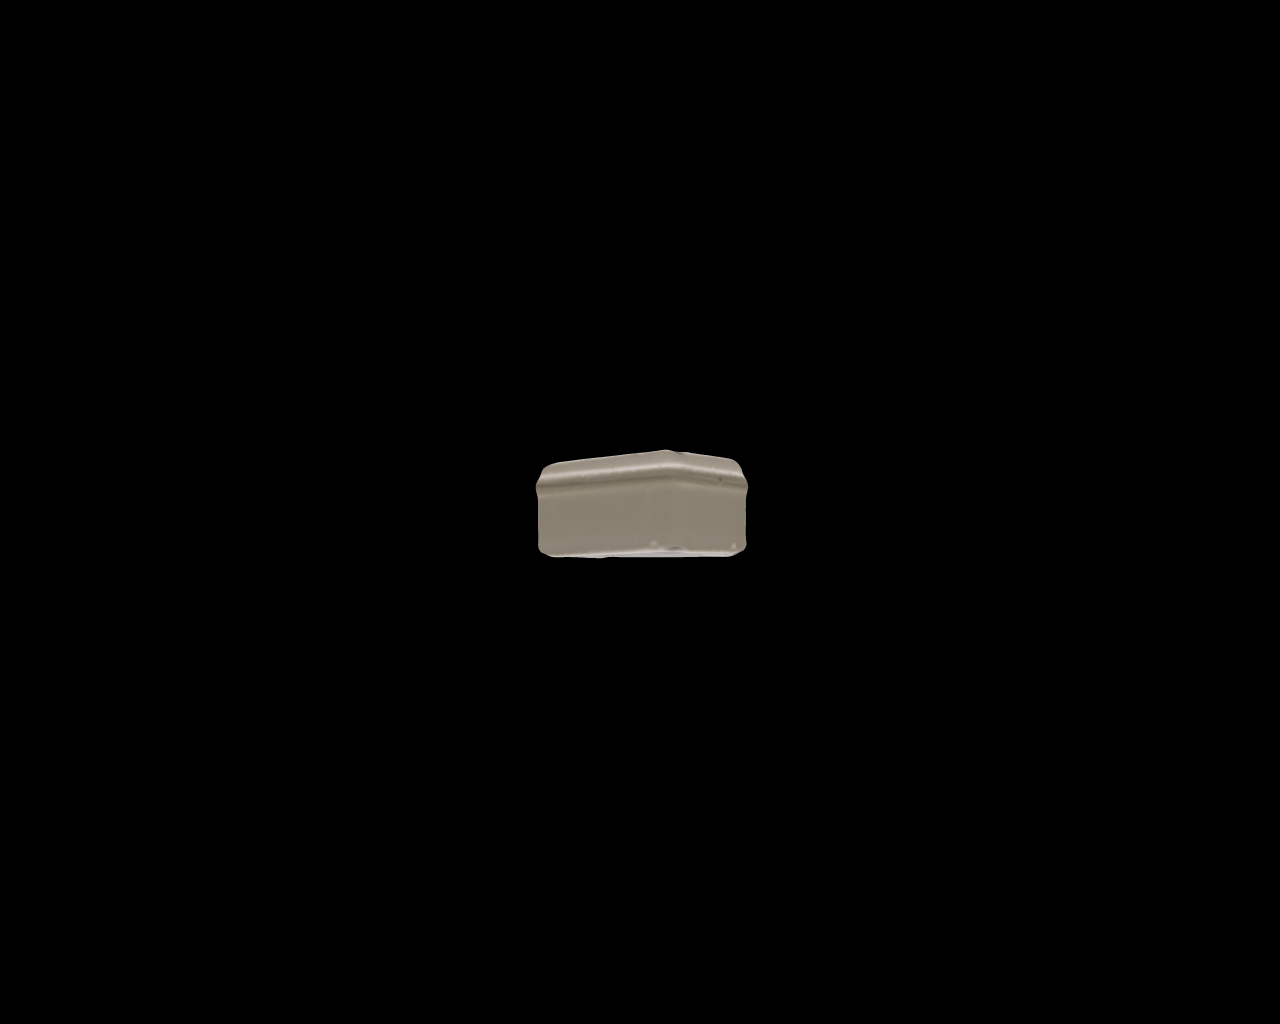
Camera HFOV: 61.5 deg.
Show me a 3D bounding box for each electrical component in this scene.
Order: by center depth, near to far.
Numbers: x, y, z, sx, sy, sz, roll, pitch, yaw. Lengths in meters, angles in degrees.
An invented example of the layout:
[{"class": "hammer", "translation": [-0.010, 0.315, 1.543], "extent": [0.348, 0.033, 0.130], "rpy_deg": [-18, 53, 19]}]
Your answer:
[{"class": "electrical component", "translation": [0.001, -0.003, 0.650], "extent": [0.113, 0.057, 0.078], "rpy_deg": [-3, -5, 37]}]
